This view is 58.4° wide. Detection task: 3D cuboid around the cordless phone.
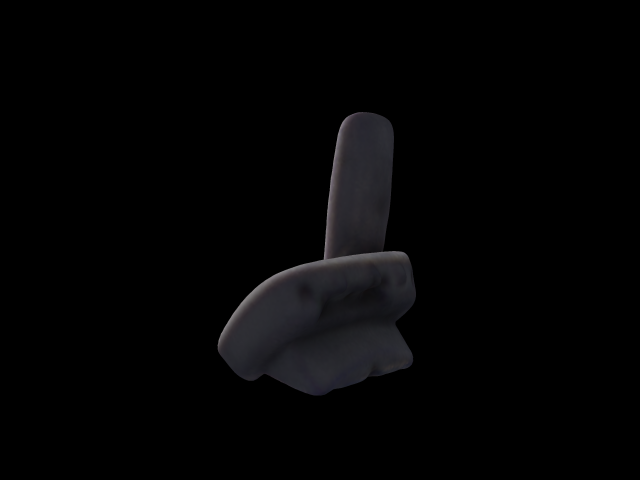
[{"bbox_3d":[0.004,0.001,0.400,0.093,0.185,0.148,3,5,37],"label":"cordless phone"}]
